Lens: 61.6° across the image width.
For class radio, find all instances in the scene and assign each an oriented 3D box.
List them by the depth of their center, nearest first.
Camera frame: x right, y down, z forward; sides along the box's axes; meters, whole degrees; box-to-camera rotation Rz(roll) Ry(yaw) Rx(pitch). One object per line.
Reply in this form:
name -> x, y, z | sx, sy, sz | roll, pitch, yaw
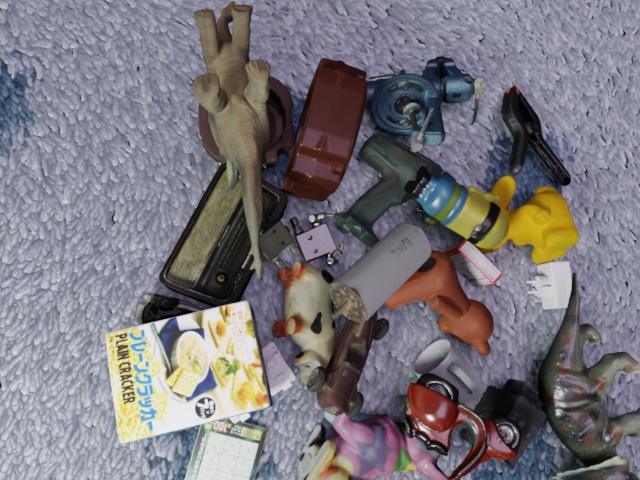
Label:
radio -> -0.154, -0.001, 0.895 | 0.131, 0.073, 0.229 | 27, 78, -4

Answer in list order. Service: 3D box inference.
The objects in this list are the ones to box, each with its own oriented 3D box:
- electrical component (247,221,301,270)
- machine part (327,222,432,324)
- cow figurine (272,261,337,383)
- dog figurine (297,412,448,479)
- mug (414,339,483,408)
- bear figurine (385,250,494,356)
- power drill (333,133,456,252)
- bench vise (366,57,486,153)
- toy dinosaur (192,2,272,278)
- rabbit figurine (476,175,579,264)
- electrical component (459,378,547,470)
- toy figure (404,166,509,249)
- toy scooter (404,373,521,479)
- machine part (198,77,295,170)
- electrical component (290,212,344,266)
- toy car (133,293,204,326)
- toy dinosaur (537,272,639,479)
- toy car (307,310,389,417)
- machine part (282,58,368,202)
electrical component -> -0.074, 0.000, 0.865 | 0.063, 0.021, 0.094 | -43, 106, -23
machine part -> 0.097, 0.047, 0.833 | 0.243, 0.079, 0.079 | -39, 88, -29
cow figurine -> -0.009, 0.140, 0.883 | 0.127, 0.085, 0.195 | 15, 64, -31
dog figurine -> 0.095, 0.351, 0.859 | 0.219, 0.108, 0.191 | 29, 77, -6
mug -> 0.229, 0.231, 0.902 | 0.107, 0.109, 0.081 | 46, 71, -11
bear figurine -> 0.212, 0.111, 0.926 | 0.195, 0.132, 0.120 | 53, 38, -27
power drill -> 0.141, -0.065, 0.949 | 0.232, 0.086, 0.207 | 40, 82, -1
bench vise -> 0.186, -0.230, 0.939 | 0.224, 0.128, 0.241 | 6, 43, 0
toy dinosaur -> -0.119, -0.181, 0.798 | 0.105, 0.198, 0.471 | -6, 60, -4
rabbit figurine -> 0.349, -0.033, 0.961 | 0.173, 0.122, 0.162 | -14, 79, 8
electrical component -> 0.307, 0.297, 0.893 | 0.058, 0.115, 0.134 | 38, 77, -5
toy figure -> 0.228, -0.049, 0.893 | 0.180, 0.082, 0.089 | 28, 49, -14
toy scooter -> 0.199, 0.297, 0.812 | 0.184, 0.075, 0.135 | 29, 72, 17
machine part -> -0.128, -0.205, 0.944 | 0.179, 0.056, 0.179 | 1, 81, -8
electrical component -> -0.002, -0.001, 0.928 | 0.078, 0.045, 0.102 | -16, 84, -4
toy car -> -0.202, 0.143, 0.874 | 0.202, 0.056, 0.073 | 17, 84, -4
toy dinosaur -> 0.444, 0.276, 0.913 | 0.192, 0.131, 0.404 | -23, 83, -13
toy car -> 0.050, 0.171, 0.826 | 0.089, 0.053, 0.202 | 38, 54, -14
machine part -> 0.007, -0.173, 0.884 | 0.087, 0.201, 0.201 | 14, 78, -8
